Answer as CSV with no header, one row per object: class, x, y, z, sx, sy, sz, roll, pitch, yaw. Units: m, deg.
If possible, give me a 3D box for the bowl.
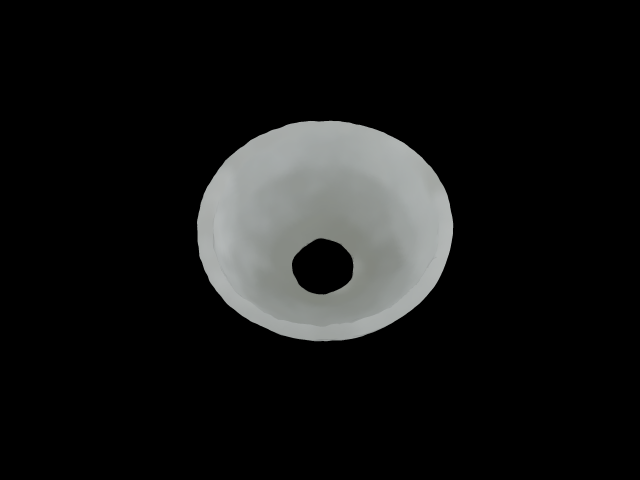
bowl,0.004,0.001,0.400,0.167,0.075,0.167,0,60,0
